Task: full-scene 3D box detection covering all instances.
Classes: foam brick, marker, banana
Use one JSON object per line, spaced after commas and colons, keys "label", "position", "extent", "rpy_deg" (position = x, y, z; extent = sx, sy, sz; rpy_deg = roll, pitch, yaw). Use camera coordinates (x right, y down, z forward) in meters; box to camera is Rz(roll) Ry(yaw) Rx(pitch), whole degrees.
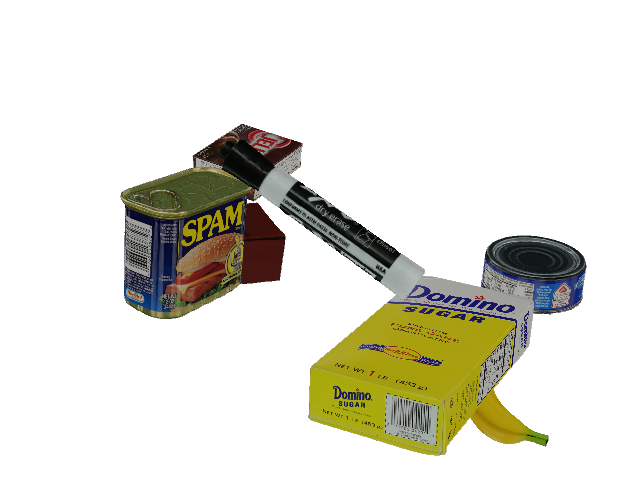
{"label": "foam brick", "position": [-0.076, 0.002, 1.083], "extent": [0.052, 0.051, 0.078], "rpy_deg": [-5, 30, -24]}
{"label": "marker", "position": [-0.001, -0.012, 0.541], "extent": [0.121, 0.020, 0.020], "rpy_deg": [36, 4, 6]}
{"label": "banana", "position": [0.193, 0.177, 1.218], "extent": [0.069, 0.037, 0.198], "rpy_deg": [10, 24, -15]}

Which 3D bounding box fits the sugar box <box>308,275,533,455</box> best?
{"label": "sugar box", "position": [0.073, 0.077, 0.720], "extent": [0.093, 0.048, 0.176], "rpy_deg": [12, 26, 25]}

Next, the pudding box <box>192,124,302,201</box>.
{"label": "pudding box", "position": [-0.087, -0.096, 1.294], "extent": [0.090, 0.039, 0.113], "rpy_deg": [19, 37, 23]}

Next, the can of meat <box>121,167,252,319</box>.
{"label": "can of meat", "position": [-0.098, 0.001, 0.780], "extent": [0.058, 0.084, 0.101], "rpy_deg": [19, 26, 29]}

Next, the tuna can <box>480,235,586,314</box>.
{"label": "tuna can", "position": [0.180, 0.027, 0.903], "extent": [0.086, 0.034, 0.086], "rpy_deg": [2, 25, -1]}
